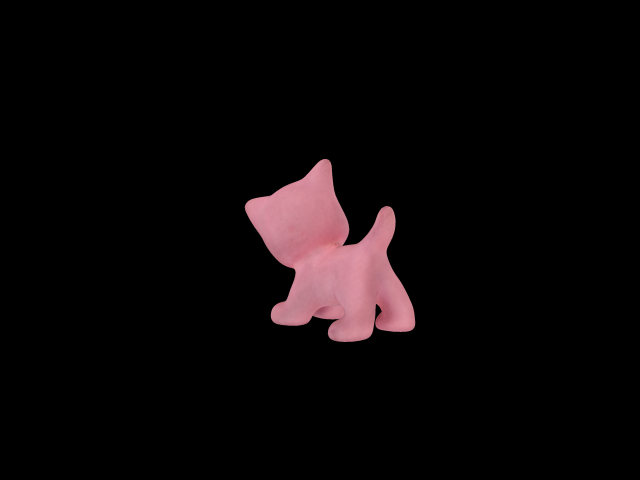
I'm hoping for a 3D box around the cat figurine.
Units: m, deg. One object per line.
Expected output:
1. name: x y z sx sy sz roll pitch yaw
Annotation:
1. cat figurine: 0.004 0.001 0.400 0.067 0.118 0.127 -4 6 -43
